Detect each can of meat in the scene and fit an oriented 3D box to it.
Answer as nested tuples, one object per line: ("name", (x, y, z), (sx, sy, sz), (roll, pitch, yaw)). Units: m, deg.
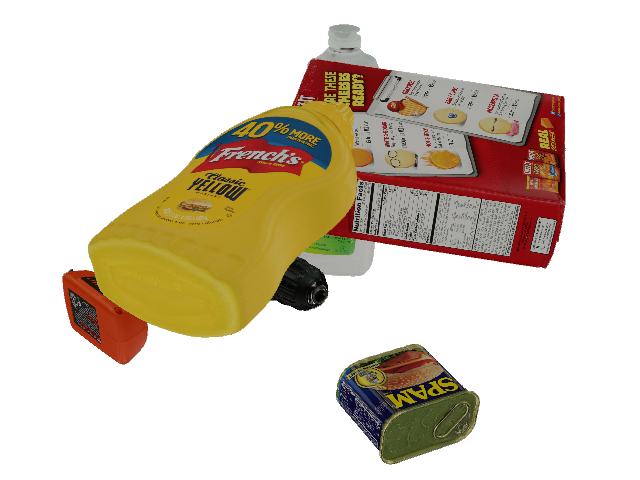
("can of meat", (0.076, 0.143, 0.955), (0.101, 0.057, 0.084), (-13, 35, -27))

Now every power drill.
("power drill", (-0.111, 0.041, 0.920), (0.187, 0.057, 0.185), (-21, 29, -35))

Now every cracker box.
("cracker box", (0.080, -0.063, 0.836), (0.214, 0.072, 0.164), (9, 37, 6))

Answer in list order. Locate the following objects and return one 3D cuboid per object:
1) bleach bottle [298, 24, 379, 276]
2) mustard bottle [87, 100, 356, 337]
("bleach bottle", (0.011, -0.090, 1.066), (0.102, 0.251, 0.068), (7, 27, 10))
("mustard bottle", (-0.034, -0.026, 0.598), (0.096, 0.058, 0.191), (12, 40, 30))
